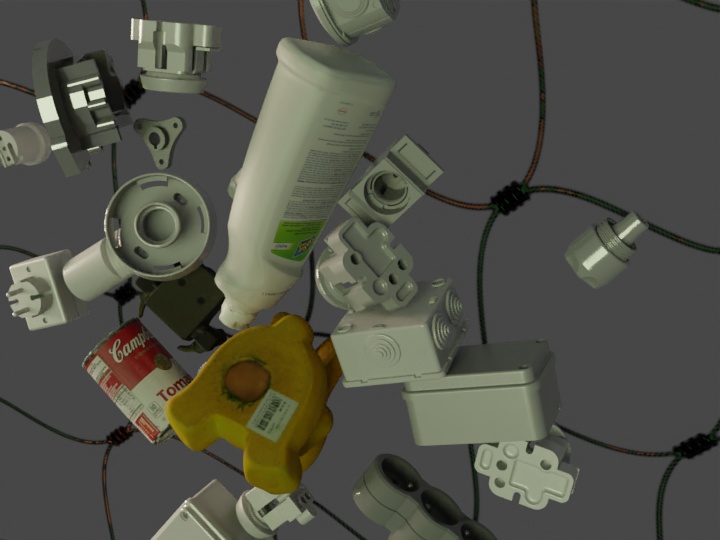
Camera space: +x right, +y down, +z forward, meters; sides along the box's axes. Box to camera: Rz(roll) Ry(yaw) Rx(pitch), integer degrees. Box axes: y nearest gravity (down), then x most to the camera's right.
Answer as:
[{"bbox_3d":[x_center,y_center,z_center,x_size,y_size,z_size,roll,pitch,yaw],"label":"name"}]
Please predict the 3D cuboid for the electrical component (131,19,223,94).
[{"bbox_3d":[-0.157,-0.181,0.913,0.078,0.058,0.057,10,104,20],"label":"electrical component"}]

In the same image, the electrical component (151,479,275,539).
[{"bbox_3d":[-0.140,0.274,1.016,0.108,0.056,0.108,45,123,7],"label":"electrical component"}]

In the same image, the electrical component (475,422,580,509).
[{"bbox_3d":[0.139,0.154,0.873,0.078,0.057,0.058,18,109,18],"label":"electrical component"}]

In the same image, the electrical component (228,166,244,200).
[{"bbox_3d":[-0.084,-0.081,0.920,0.035,0.035,0.061,46,113,6],"label":"electrical component"}]

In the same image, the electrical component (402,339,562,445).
[{"bbox_3d":[0.098,0.097,0.864,0.113,0.078,0.057,-7,104,24],"label":"electrical component"}]

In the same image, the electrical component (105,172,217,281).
[{"bbox_3d":[-0.176,-0.039,0.945,0.099,0.064,0.099,0,90,-3],"label":"electrical component"}]

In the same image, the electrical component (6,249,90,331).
[{"bbox_3d":[-0.305,0.023,1.015,0.047,0.077,0.065,-12,98,25],"label":"electrical component"}]

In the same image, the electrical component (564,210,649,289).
[{"bbox_3d":[0.190,-0.019,0.815,0.043,0.043,0.062,49,115,5],"label":"electrical component"}]

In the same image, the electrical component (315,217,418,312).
[{"bbox_3d":[0.000,0.000,0.848,0.078,0.058,0.057,48,149,-12],"label":"electrical component"}]

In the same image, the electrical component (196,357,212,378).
[{"bbox_3d":[-0.115,0.097,0.971,0.055,0.047,0.055,6,105,21],"label":"electrical component"}]

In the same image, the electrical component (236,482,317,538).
[{"bbox_3d":[-0.080,0.214,0.988,0.055,0.048,0.066,-40,86,19],"label":"electrical component"}]

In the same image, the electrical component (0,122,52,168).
[{"bbox_3d":[-0.318,-0.116,1.002,0.040,0.046,0.040,6,105,21],"label":"electrical component"}]

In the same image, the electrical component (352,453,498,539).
[{"bbox_3d":[0.049,0.230,0.932,0.138,0.052,0.073,39,114,9],"label":"electrical component"}]

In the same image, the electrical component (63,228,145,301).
[{"bbox_3d":[-0.231,-0.007,0.995,0.081,0.043,0.043,-28,91,26],"label":"electrical component"}]

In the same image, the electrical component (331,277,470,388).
[{"bbox_3d":[0.033,0.049,0.869,0.100,0.099,0.048,-8,113,25],"label":"electrical component"}]

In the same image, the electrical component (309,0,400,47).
[{"bbox_3d":[-0.007,-0.217,0.828,0.051,0.080,0.080,-18,96,20],"label":"electrical component"}]

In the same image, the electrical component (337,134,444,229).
[{"bbox_3d":[0.026,-0.071,0.859,0.042,0.063,0.081,44,116,-8],"label":"electrical component"}]
